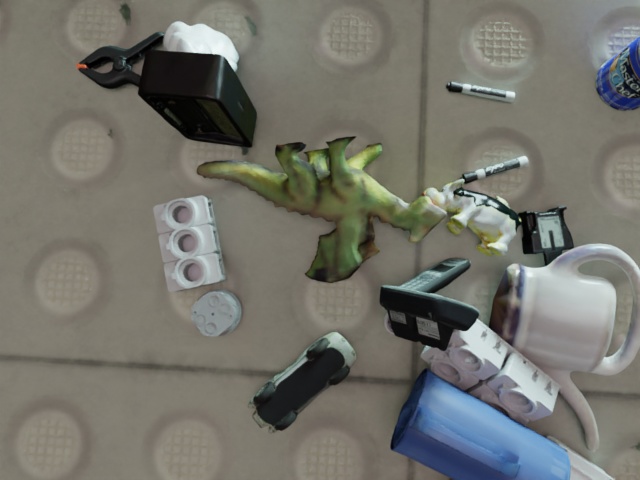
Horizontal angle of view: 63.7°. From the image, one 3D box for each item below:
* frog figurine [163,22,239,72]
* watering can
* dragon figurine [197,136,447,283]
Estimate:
[{"bbox_3d":[-0.209,-0.322,0.877,0.138,0.158,0.123,41,86,5],"label":"frog figurine"},{"bbox_3d":[0.384,0.168,0.827,0.225,0.105,0.344,10,104,14],"label":"watering can"},{"bbox_3d":[0.003,-0.044,0.877,0.410,0.122,0.242,-7,92,9],"label":"dragon figurine"}]
